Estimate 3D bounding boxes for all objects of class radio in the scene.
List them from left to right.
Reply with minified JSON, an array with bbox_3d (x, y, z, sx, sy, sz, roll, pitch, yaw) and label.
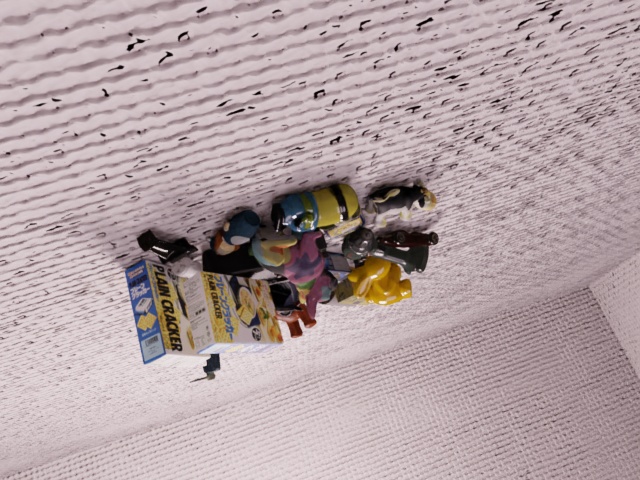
[{"bbox_3d":[-0.160,0.063,1.266,0.230,0.073,0.131,-9,155,-20],"label":"radio"}]

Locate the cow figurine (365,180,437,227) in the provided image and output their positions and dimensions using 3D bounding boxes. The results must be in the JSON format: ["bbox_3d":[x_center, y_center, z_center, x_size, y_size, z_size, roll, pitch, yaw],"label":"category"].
[{"bbox_3d":[0.191,-0.093,1.210,0.167,0.068,0.098,-15,151,-13],"label":"cow figurine"}]

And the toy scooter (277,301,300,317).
[{"bbox_3d":[-0.097,0.143,1.508,0.135,0.075,0.184,27,124,-31],"label":"toy scooter"}]

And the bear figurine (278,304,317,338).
[{"bbox_3d":[-0.128,0.236,1.635,0.196,0.132,0.120,-5,151,-46],"label":"bear figurine"}]

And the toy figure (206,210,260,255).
[{"bbox_3d":[-0.183,-0.009,1.108,0.064,0.058,0.154,37,132,-18],"label":"toy figure"}]

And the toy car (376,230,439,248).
[{"bbox_3d":[0.237,-0.001,1.475,0.202,0.053,0.089,2,169,-37],"label":"toy car"}]

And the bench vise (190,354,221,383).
[{"bbox_3d":[-0.288,0.237,1.377,0.129,0.240,0.224,-3,169,-43],"label":"bench vise"}]

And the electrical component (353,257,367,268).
[{"bbox_3d":[0.143,0.064,1.568,0.102,0.045,0.078,-8,-176,-20],"label":"electrical component"}]

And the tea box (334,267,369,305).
[{"bbox_3d":[0.111,0.143,1.651,0.068,0.098,0.169,-30,158,26],"label":"tea box"}]

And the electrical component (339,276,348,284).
[{"bbox_3d":[0.037,0.102,1.557,0.119,0.048,0.074,-30,156,24],"label":"electrical component"}]

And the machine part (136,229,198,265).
[{"bbox_3d":[-0.311,0.016,1.082,0.084,0.039,0.138,-19,160,12],"label":"machine part"}]

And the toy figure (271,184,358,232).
[{"bbox_3d":[-0.008,-0.063,1.091,0.180,0.082,0.089,-8,157,-20],"label":"toy figure"}]

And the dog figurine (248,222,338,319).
[{"bbox_3d":[-0.055,0.069,1.176,0.191,0.109,0.219,-13,116,-19],"label":"dog figurine"}]

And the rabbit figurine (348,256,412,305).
[{"bbox_3d":[0.160,0.096,1.487,0.162,0.122,0.173,-17,137,2],"label":"rabbit figurine"}]

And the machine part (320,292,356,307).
[{"bbox_3d":[0.059,0.171,1.697,0.079,0.079,0.243,-32,154,27],"label":"machine part"}]

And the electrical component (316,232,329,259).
[{"bbox_3d":[-0.003,-0.004,1.255,0.021,0.094,0.063,-20,-164,-4],"label":"electrical component"}]

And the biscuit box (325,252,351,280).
[{"bbox_3d":[-0.004,0.069,1.428,0.063,0.059,0.202,-34,154,31],"label":"biscuit box"}]

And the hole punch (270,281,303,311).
[{"bbox_3d":[-0.118,0.133,1.403,0.142,0.092,0.115,10,175,23],"label":"hole punch"}]

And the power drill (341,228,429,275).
[{"bbox_3d":[0.158,0.027,1.316,0.207,0.086,0.232,9,170,-14],"label":"power drill"}]
